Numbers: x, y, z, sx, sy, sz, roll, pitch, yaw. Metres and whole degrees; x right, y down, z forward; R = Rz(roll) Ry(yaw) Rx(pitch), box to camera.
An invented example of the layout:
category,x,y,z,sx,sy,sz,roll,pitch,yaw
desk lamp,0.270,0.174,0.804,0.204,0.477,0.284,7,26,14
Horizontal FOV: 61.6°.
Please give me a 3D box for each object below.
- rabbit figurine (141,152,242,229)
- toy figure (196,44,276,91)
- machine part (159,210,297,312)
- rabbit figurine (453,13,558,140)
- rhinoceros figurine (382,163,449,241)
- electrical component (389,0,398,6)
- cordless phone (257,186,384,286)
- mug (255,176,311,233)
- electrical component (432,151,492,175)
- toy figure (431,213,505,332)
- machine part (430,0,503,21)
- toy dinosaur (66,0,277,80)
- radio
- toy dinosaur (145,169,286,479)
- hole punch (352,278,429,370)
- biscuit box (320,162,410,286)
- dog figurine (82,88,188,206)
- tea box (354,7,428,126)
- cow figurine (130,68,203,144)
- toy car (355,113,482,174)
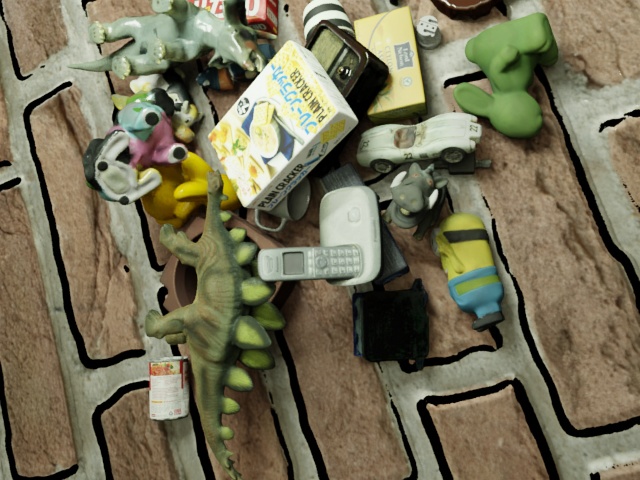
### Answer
category,x,y,z,sx,sy,sz,roll,pitch,yaw
rabbit figurine,-0.219,-0.094,0.944,0.173,0.162,0.122,7,73,-1
toy figure,-0.152,-0.309,0.983,0.155,0.064,0.057,-17,114,17
machine part,-0.156,0.067,0.927,0.201,0.087,0.201,32,91,16
rabbit figurine,0.286,-0.237,0.823,0.159,0.121,0.170,-6,90,20
rhinoceros figurine,0.151,-0.062,0.806,0.073,0.190,0.112,35,112,13
electrical component,0.133,-0.476,0.929,0.075,0.047,0.119,37,96,16
cordless phone,-0.002,-0.003,0.795,0.184,0.089,0.146,-2,82,-7
mug,-0.083,-0.070,0.930,0.107,0.080,0.109,14,91,28
electrical component,0.231,-0.139,0.875,0.094,0.021,0.063,3,84,17
toy figure,0.233,0.046,0.824,0.089,0.082,0.180,-18,71,-6
machine part,0.250,-0.455,0.890,0.180,0.056,0.179,-1,84,16
toy dinosaur,-0.257,-0.344,0.933,0.405,0.192,0.131,8,106,36
radio,0.002,-0.223,0.881,0.131,0.073,0.229,46,115,30
toy dinosaur,-0.158,0.127,0.825,0.199,0.105,0.471,3,89,12
hole punch,0.108,0.134,0.854,0.116,0.092,0.142,1,80,-14
biscuit box,0.075,-0.025,0.886,0.063,0.059,0.202,-29,76,10
dog figurine,-0.311,-0.169,0.884,0.191,0.108,0.219,-43,38,-4
tea box,0.119,-0.287,0.900,0.098,0.068,0.169,-11,80,15
cow figurine,-0.273,-0.260,1.009,0.098,0.068,0.167,-43,74,3
toy car,0.154,-0.155,0.855,0.202,0.056,0.073,-6,52,27
